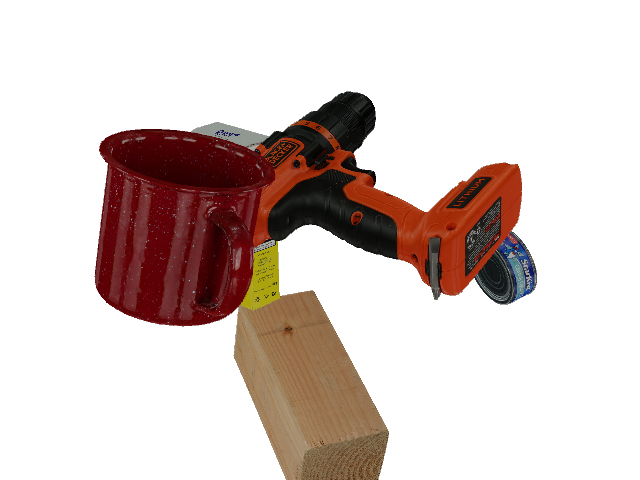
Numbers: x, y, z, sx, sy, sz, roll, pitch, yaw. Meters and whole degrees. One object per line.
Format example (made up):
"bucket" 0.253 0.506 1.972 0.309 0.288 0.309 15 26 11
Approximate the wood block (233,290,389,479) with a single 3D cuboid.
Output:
"wood block" -0.015 0.158 1.112 0.090 0.090 0.206 -9 43 -20

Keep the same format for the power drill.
"power drill" 0.042 -0.039 0.754 0.188 0.057 0.184 16 44 30

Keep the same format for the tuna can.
"tuna can" 0.206 0.029 1.217 0.033 0.086 0.086 -25 9 -21

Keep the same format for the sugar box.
"sugar box" -0.088 -0.026 1.094 0.048 0.176 0.093 -23 30 -39

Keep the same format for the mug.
"mug" -0.070 -0.002 0.565 0.093 0.081 0.117 -6 27 -37
